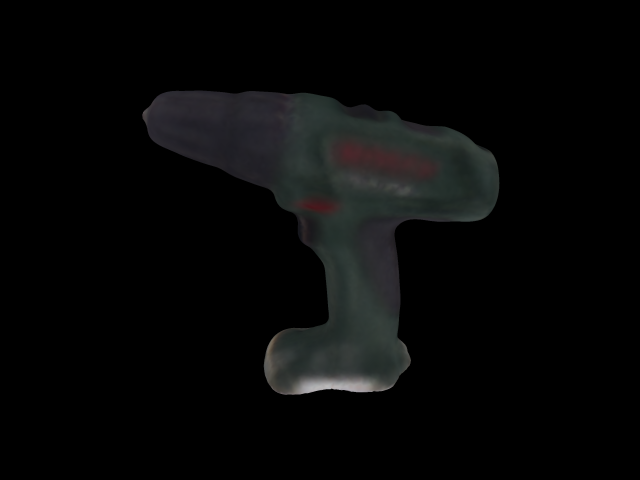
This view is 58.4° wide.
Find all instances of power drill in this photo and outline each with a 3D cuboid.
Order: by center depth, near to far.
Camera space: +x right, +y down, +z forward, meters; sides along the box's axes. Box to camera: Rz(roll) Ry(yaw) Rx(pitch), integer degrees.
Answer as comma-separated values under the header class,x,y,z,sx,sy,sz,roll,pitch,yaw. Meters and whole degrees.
class,x,y,z,sx,sy,sz,roll,pitch,yaw
power drill,0.004,0.001,0.400,0.229,0.208,0.075,-2,24,-5
